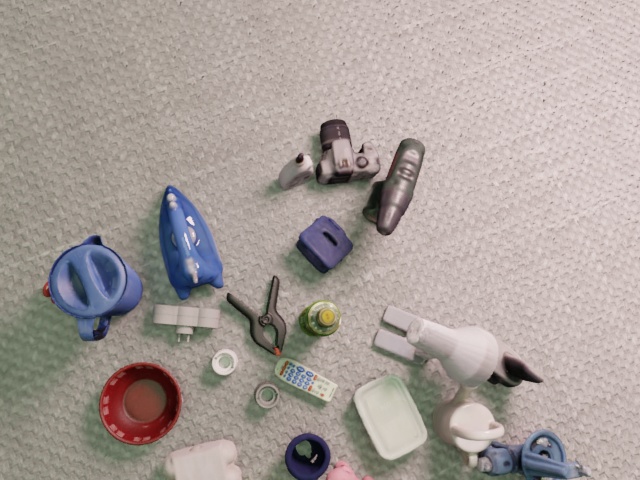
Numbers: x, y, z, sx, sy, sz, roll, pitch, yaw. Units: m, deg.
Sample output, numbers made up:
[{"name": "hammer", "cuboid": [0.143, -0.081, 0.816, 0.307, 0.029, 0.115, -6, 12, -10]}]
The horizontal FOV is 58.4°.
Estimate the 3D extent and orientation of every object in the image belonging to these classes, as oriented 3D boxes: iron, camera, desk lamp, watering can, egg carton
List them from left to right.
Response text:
[{"name": "iron", "cuboid": [-0.286, -0.012, 1.194, 0.119, 0.141, 0.258, -19, 83, -10]}, {"name": "egg carton", "cuboid": [-0.237, 0.467, 1.156, 0.150, 0.069, 0.107, -13, 82, -10]}, {"name": "camera", "cuboid": [0.057, -0.205, 1.294, 0.143, 0.100, 0.137, -8, 81, -9]}, {"name": "desk lamp", "cuboid": [0.236, 0.216, 1.189, 0.203, 0.213, 0.118, 22, 78, -3]}, {"name": "watering can", "cuboid": [0.306, 0.377, 1.181, 0.101, 0.194, 0.173, -23, 84, -11]}]

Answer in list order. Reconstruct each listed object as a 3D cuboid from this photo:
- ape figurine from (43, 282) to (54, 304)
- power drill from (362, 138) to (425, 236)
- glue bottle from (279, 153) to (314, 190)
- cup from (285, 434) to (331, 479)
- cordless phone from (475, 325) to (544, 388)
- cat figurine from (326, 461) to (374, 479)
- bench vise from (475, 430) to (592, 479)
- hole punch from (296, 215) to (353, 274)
[{"name": "ape figurine", "cuboid": [-0.525, 0.100, 1.168, 0.078, 0.092, 0.076, 31, 78, -1]}, {"name": "power drill", "cuboid": [0.155, -0.098, 1.234, 0.075, 0.208, 0.230, 22, 78, -3]}, {"name": "glue bottle", "cuboid": [-0.047, -0.156, 1.235, 0.078, 0.173, 0.037, -24, 84, -11]}, {"name": "cup", "cuboid": [-0.026, 0.451, 1.174, 0.092, 0.095, 0.118, -11, 82, -9]}, {"name": "cordless phone", "cuboid": [0.390, 0.250, 1.218, 0.147, 0.185, 0.094, 35, 78, 0]}, {"name": "cat figurine", "cuboid": [0.060, 0.502, 1.165, 0.128, 0.117, 0.067, 28, 78, -2]}, {"name": "bench vise", "cuboid": [0.434, 0.468, 1.169, 0.207, 0.219, 0.121, -20, 83, -10]}, {"name": "hole punch", "cuboid": [0.012, 0.004, 1.257, 0.101, 0.091, 0.108, -44, 88, -12]}]
